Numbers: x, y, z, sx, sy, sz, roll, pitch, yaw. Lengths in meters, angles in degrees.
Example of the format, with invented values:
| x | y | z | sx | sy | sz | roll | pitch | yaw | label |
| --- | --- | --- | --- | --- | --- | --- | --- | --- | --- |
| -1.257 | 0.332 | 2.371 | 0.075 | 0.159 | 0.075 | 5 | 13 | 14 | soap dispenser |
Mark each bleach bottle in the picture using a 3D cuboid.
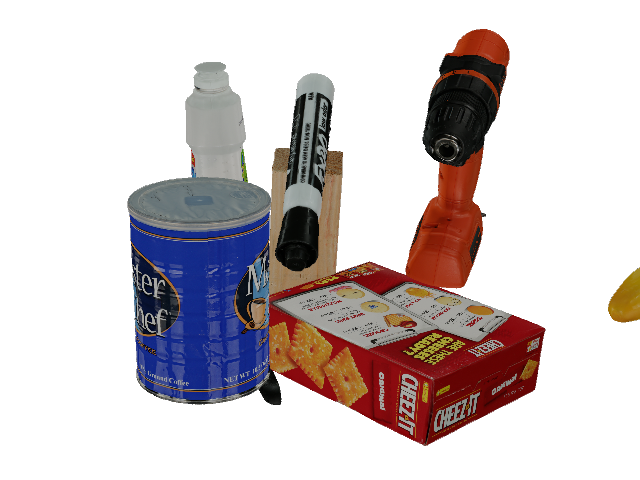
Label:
| x | y | z | sx | sy | sz | roll | pitch | yaw | label |
| --- | --- | --- | --- | --- | --- | --- | --- | --- | --- |
| -0.095 | -0.048 | 1.010 | 0.068 | 0.251 | 0.102 | -5 | 29 | -5 | bleach bottle |

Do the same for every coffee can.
| x | y | z | sx | sy | sz | roll | pitch | yaw | label |
| --- | --- | --- | --- | --- | --- | --- | --- | --- | --- |
| -0.088 | 0.035 | 0.788 | 0.103 | 0.140 | 0.103 | 1 | 21 | -1 | coffee can |

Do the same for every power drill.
| x | y | z | sx | sy | sz | roll | pitch | yaw | label |
| --- | --- | --- | --- | --- | --- | --- | --- | --- | --- |
| 0.109 | -0.057 | 0.859 | 0.057 | 0.188 | 0.184 | 14 | 36 | 12 | power drill |

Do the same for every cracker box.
| x | y | z | sx | sy | sz | roll | pitch | yaw | label |
| --- | --- | --- | --- | --- | --- | --- | --- | --- | --- |
| 0.066 | 0.095 | 0.967 | 0.214 | 0.072 | 0.163 | 21 | 26 | 41 | cracker box |

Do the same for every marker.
| x | y | z | sx | sy | sz | roll | pitch | yaw | label |
| --- | --- | --- | --- | --- | --- | --- | --- | --- | --- |
| -0.006 | -0.033 | 0.495 | 0.020 | 0.121 | 0.020 | 3 | -43 | 2 | marker |

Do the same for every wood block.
| x | y | z | sx | sy | sz | roll | pitch | yaw | label |
| --- | --- | --- | --- | --- | --- | --- | --- | --- | --- |
| -0.021 | -0.008 | 1.398 | 0.090 | 0.206 | 0.091 | 3 | 25 | -1 | wood block |

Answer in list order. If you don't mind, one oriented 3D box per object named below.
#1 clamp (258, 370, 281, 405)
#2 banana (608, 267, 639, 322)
| x | y | z | sx | sy | sz | roll | pitch | yaw | label |
| --- | --- | --- | --- | --- | --- | --- | --- | --- | --- |
| -0.075 | 0.128 | 1.226 | 0.210 | 0.036 | 0.164 | 13 | 21 | 30 | clamp |
| 0.292 | 0.023 | 0.739 | 0.198 | 0.037 | 0.069 | -3 | 34 | 1 | banana |
